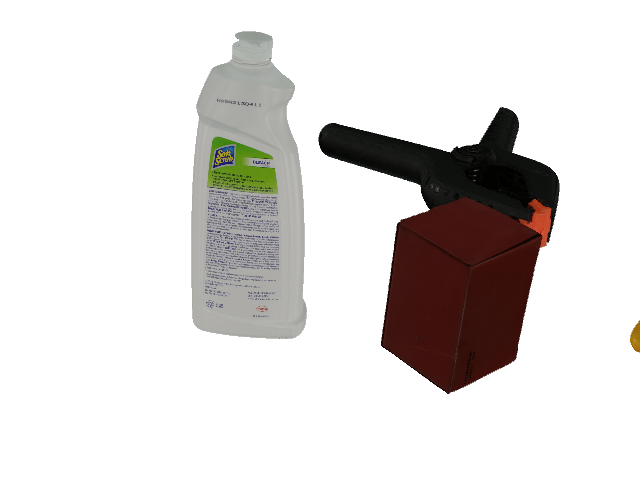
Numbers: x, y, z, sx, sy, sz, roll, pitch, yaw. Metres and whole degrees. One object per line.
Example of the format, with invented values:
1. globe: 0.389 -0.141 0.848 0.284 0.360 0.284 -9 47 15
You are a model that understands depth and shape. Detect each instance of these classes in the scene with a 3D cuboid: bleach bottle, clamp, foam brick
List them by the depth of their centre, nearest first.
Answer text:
1. foam brick: 0.069 0.026 0.535 0.052 0.078 0.051 -19 39 -36
2. clamp: 0.095 -0.048 0.753 0.164 0.036 0.210 -5 26 -11
3. bleach bottle: -0.053 -0.044 0.874 0.102 0.251 0.068 4 25 -2

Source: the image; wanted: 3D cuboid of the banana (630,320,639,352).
1. banana: 0.309 0.045 0.739 0.198 0.037 0.069 -3 34 2
